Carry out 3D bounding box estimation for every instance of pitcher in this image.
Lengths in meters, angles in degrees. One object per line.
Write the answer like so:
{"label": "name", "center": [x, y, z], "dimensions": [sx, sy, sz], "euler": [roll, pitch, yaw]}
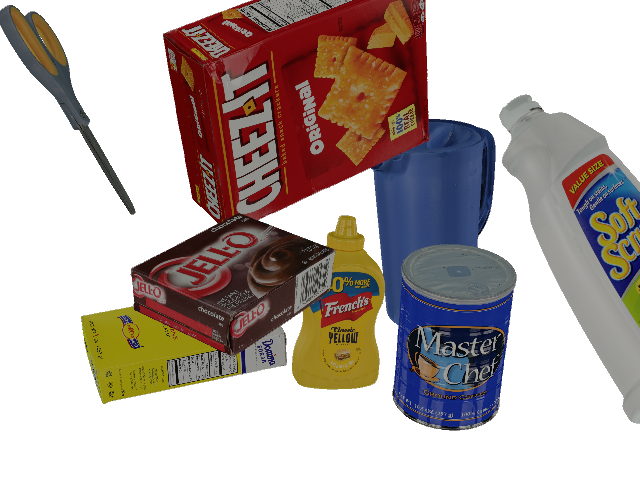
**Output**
{"label": "pitcher", "center": [0.138, -0.021, 1.289], "dimensions": [0.149, 0.243, 0.145], "euler": [-1, 24, 7]}

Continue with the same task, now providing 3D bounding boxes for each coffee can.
{"label": "coffee can", "center": [0.122, 0.088, 0.986], "dimensions": [0.103, 0.140, 0.103], "euler": [1, 27, -1]}

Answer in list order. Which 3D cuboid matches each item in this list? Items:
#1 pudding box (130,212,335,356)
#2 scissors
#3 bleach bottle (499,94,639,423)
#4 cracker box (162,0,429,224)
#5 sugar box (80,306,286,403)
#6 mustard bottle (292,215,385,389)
{"label": "pudding box", "center": [-0.058, 0.027, 0.726], "dimensions": [0.090, 0.039, 0.113], "euler": [22, 32, 30]}
{"label": "scissors", "center": [-0.215, -0.121, 0.939], "dimensions": [0.016, 0.201, 0.096], "euler": [-27, 26, 10]}
{"label": "bleach bottle", "center": [0.199, -0.001, 0.766], "dimensions": [0.102, 0.251, 0.068], "euler": [-21, -27, -17]}
{"label": "cracker box", "center": [-0.011, -0.123, 0.887], "dimensions": [0.213, 0.164, 0.072], "euler": [-26, 43, -24]}
{"label": "sugar box", "center": [-0.128, 0.093, 1.000], "dimensions": [0.176, 0.048, 0.093], "euler": [-13, 34, -15]}
{"label": "mustard bottle", "center": [0.022, 0.067, 1.180], "dimensions": [0.096, 0.192, 0.058], "euler": [1, 14, -12]}
